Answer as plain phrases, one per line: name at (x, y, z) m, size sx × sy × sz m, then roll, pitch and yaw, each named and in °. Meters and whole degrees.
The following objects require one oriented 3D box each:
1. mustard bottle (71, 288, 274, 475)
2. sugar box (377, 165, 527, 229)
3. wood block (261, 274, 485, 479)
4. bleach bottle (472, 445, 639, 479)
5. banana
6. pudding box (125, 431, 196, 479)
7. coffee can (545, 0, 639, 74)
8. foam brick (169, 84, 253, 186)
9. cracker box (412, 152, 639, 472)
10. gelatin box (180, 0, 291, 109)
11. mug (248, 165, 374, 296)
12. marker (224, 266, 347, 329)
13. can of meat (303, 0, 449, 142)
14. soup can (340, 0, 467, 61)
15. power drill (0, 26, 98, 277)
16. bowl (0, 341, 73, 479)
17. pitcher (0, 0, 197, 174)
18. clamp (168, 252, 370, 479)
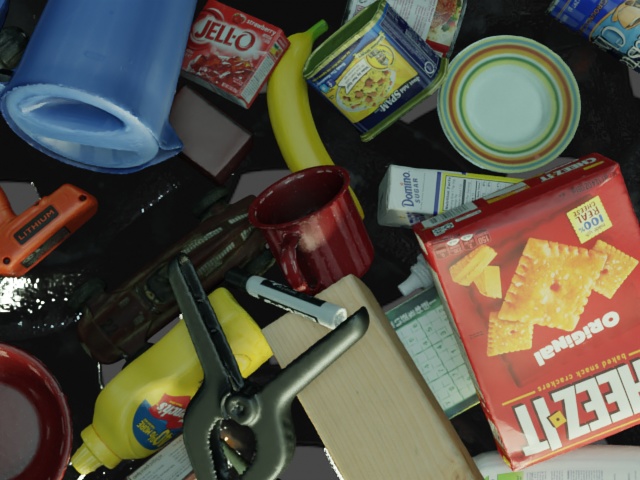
mustard bottle at (-0.131, 0.128, 0.900) m, size 0.191 × 0.096 × 0.058 m, roll -40°, pitch 59°, yaw -6°
sugar box at (0.141, -0.029, 0.934) m, size 0.176 × 0.093 × 0.048 m, roll 4°, pitch 82°, yaw -1°
wood block at (0.048, 0.142, 0.870) m, size 0.091 × 0.090 × 0.206 m, roll -33°, pitch 72°, yaw 5°
bleach bottle at (0.176, 0.218, 0.918) m, size 0.251 × 0.068 × 0.102 m, roll 4°, pitch 81°, yaw 1°
banana at (-0.010, -0.105, 0.966) m, size 0.069 × 0.037 × 0.198 m, roll -9°, pitch 83°, yaw -4°
pudding box at (-0.140, 0.213, 0.866) m, size 0.039 × 0.113 × 0.090 m, roll 38°, pitch 110°, yaw 6°
coffee can at (0.290, -0.210, 0.959) m, size 0.140 × 0.103 × 0.103 m, roll 34°, pitch 82°, yaw 3°
foam brick at (-0.105, -0.092, 0.953) m, size 0.078 × 0.053 × 0.051 m, roll 37°, pitch 82°, yaw 4°
cracker box at (0.190, 0.059, 0.865) m, size 0.164 × 0.072 × 0.213 m, roll -22°, pitch 102°, yaw 2°
gelatin box at (-0.082, -0.169, 0.960) m, size 0.089 × 0.030 × 0.073 m, roll 29°, pitch 83°, yaw 27°
mug at (-0.006, 0.001, 0.903) m, size 0.093 × 0.117 × 0.081 m, roll -13°, pitch 120°, yaw 21°
marker at (-0.031, 0.045, 0.858) m, size 0.121 × 0.020 × 0.020 m, roll 19°, pitch 80°, yaw 36°
can of meat at (0.047, -0.149, 0.932) m, size 0.084 × 0.057 × 0.102 m, roll 42°, pitch 124°, yaw -19°
soup can at (0.075, -0.201, 0.967) m, size 0.102 × 0.068 × 0.068 m, roll 17°, pitch 82°, yaw 0°
power drill at (-0.285, -0.075, 0.943) m, size 0.184 × 0.057 × 0.188 m, roll -43°, pitch 84°, yaw -7°
bowl at (-0.287, 0.166, 0.908) m, size 0.162 × 0.055 × 0.162 m, roll 0°, pitch 82°, yaw -2°
pitcher at (-0.179, -0.192, 0.902) m, size 0.145 × 0.149 × 0.242 m, roll 1°, pitch 63°, yaw 24°
clamp at (-0.048, 0.123, 0.831) m, size 0.165 × 0.036 × 0.210 m, roll 9°, pitch 103°, yaw 18°
